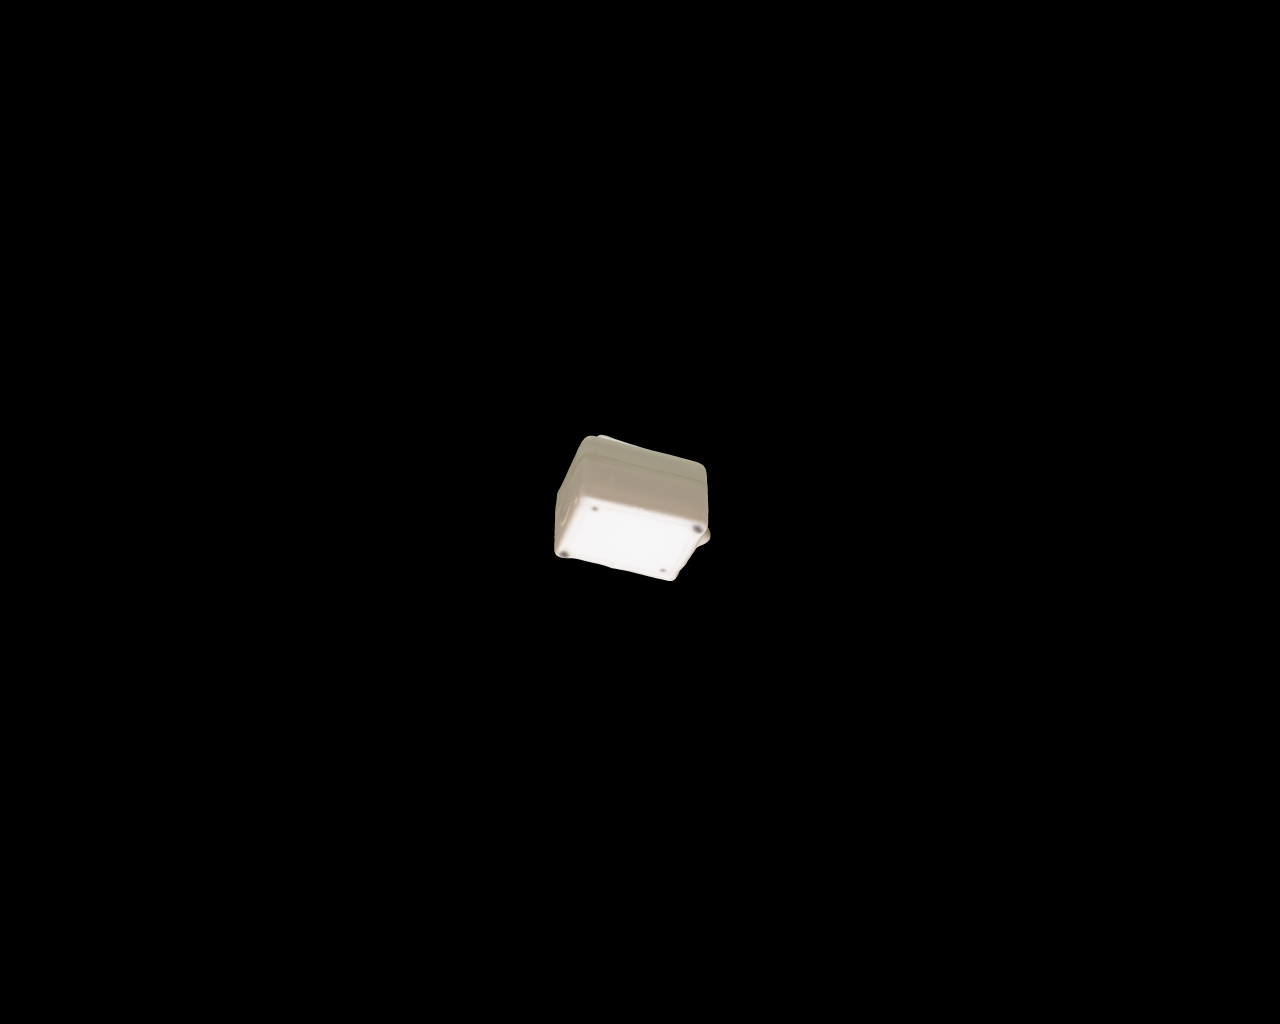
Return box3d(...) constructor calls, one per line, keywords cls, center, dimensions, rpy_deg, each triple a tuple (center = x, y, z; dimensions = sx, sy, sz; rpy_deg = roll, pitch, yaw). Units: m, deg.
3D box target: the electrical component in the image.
box3d(cls="electrical component", center=(0.001, -0.003, 0.650), dimensions=(0.096, 0.061, 0.061), rpy_deg=(14, -43, -15))
